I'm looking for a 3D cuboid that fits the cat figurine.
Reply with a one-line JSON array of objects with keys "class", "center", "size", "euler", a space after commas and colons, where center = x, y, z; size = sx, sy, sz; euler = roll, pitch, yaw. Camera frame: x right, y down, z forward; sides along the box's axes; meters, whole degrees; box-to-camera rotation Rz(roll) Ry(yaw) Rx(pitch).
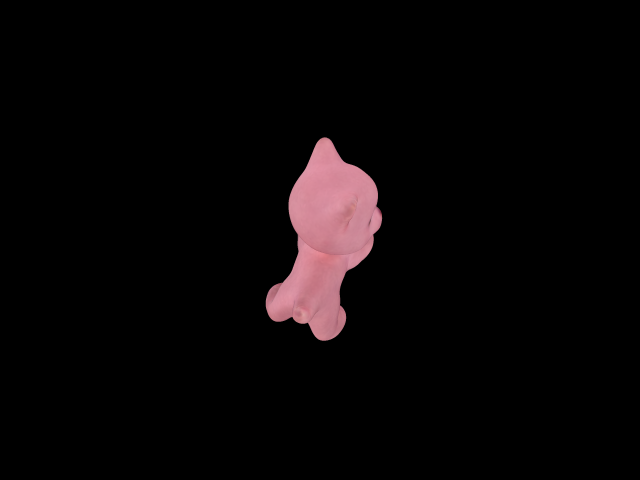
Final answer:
[{"class": "cat figurine", "center": [0.004, 0.001, 0.400], "size": [0.067, 0.118, 0.128], "euler": [18, 79, 4]}]
